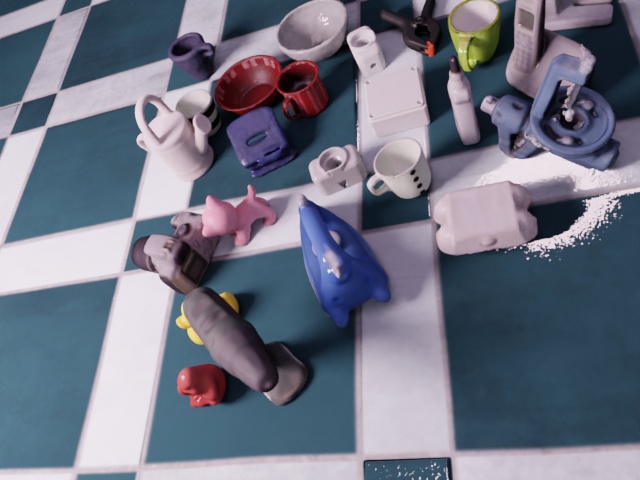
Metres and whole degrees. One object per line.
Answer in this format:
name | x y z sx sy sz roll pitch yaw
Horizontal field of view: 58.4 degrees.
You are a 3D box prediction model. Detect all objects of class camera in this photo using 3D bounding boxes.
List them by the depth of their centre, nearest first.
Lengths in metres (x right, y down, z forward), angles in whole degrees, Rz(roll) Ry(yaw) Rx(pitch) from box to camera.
camera | -0.281 0.013 1.068 0.136 0.101 0.143 9 64 28

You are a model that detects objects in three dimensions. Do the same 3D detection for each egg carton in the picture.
egg carton | 0.252 -0.030 0.882 0.150 0.070 0.107 -11 56 17

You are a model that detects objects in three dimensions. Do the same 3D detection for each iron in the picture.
iron | 0.008 0.003 0.922 0.118 0.142 0.257 -31 53 3

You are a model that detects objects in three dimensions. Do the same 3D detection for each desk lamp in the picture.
desk lamp | 0.408 -0.485 1.006 0.202 0.214 0.118 2 61 25

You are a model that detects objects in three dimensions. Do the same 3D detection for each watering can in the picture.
watering can | -0.298 -0.216 1.158 0.172 0.195 0.100 -23 54 9

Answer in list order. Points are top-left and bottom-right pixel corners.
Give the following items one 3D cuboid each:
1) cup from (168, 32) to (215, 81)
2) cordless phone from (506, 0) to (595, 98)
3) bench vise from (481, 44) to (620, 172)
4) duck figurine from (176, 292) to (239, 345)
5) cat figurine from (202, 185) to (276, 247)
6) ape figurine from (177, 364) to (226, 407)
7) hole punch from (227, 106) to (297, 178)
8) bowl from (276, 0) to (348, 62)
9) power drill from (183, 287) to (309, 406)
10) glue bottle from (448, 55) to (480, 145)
cup | -0.282 -0.425 1.344 0.117 0.095 0.092 4 62 26
cordless phone | 0.373 -0.318 0.935 0.094 0.186 0.147 -43 53 -6
bench vise | 0.334 -0.190 0.851 0.206 0.220 0.121 4 62 26
duck figurine | -0.195 0.122 0.972 0.104 0.086 0.077 -39 53 -3
cat figurine | -0.158 -0.048 1.041 0.128 0.118 0.067 -40 53 -4
ape figurine | -0.192 0.226 0.902 0.077 0.092 0.076 29 74 34
hole punch | -0.116 -0.194 1.131 0.108 0.091 0.101 -26 53 7
bowl | -0.008 -0.443 1.248 0.167 0.075 0.167 -11 56 17
power drill | -0.099 0.164 0.827 0.076 0.209 0.228 -48 54 -9
glue bottle | 0.235 -0.239 0.953 0.037 0.174 0.078 -15 55 15
